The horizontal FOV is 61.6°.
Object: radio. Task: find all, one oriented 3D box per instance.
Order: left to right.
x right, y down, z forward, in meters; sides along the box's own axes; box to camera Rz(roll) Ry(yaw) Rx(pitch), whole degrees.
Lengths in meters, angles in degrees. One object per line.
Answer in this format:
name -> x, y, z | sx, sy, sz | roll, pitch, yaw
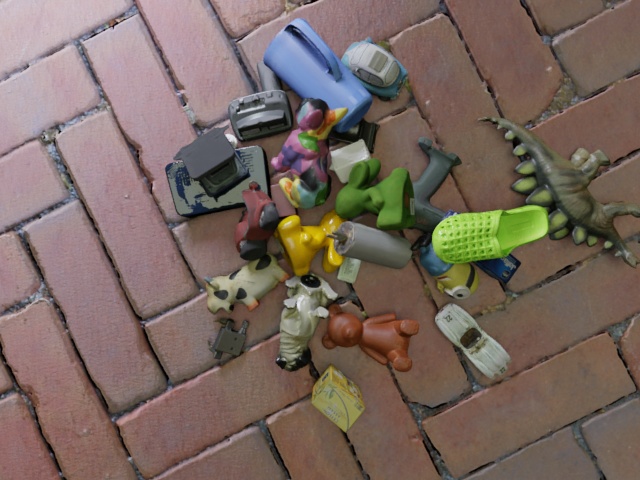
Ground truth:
radio -> -0.229, -0.132, 1.245 | 0.230, 0.073, 0.131 | -12, 90, 3

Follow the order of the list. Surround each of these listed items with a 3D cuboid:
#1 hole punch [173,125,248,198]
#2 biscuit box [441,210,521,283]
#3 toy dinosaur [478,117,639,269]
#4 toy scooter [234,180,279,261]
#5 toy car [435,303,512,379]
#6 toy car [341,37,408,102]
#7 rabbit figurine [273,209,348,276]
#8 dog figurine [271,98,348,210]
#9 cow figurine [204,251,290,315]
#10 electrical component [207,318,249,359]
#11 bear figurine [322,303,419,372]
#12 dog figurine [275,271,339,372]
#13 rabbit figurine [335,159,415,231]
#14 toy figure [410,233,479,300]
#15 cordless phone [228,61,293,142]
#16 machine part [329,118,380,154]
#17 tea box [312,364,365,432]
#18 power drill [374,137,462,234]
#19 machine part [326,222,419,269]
hole punch -> -0.231, -0.169, 1.176 | 0.142, 0.092, 0.116 | -33, 57, 2
biscuit box -> 0.354, 0.016, 1.201 | 0.202, 0.059, 0.063 | 35, 90, -19
toy dinosaur -> 0.550, -0.122, 1.210 | 0.198, 0.105, 0.471 | -36, 84, 4
toy scooter -> -0.144, -0.048, 1.174 | 0.075, 0.183, 0.135 | -4, 58, -30
toy car -> 0.351, 0.231, 1.230 | 0.073, 0.056, 0.202 | -45, 88, 0
toy car -> 0.122, -0.391, 1.225 | 0.162, 0.103, 0.109 | 31, 91, 4
rabbit figurine -> -0.003, -0.004, 1.218 | 0.173, 0.122, 0.162 | -30, 81, -18
dog figurine -> -0.011, -0.191, 1.151 | 0.108, 0.219, 0.191 | -12, 67, -34
cow figurine -> -0.178, 0.101, 1.233 | 0.195, 0.085, 0.127 | -39, 86, -3
electrical component -> -0.217, 0.229, 1.255 | 0.078, 0.045, 0.102 | 15, 92, -27
bear figurine -> 0.107, 0.212, 1.204 | 0.196, 0.132, 0.120 | 15, 85, -4
dog figurine -> -0.045, 0.186, 1.235 | 0.121, 0.172, 0.190 | 23, 124, 7
rabbit figurine -> 0.107, -0.093, 1.154 | 0.170, 0.121, 0.159 | -1, 101, 26
toy figure -> 0.287, 0.057, 1.206 | 0.089, 0.082, 0.180 | -43, 103, -7
cordless phone -> -0.147, -0.332, 1.253 | 0.147, 0.088, 0.184 | -13, 77, 2
machine part -> 0.065, -0.249, 1.256 | 0.139, 0.039, 0.084 | 14, 95, 0
tea box -> 0.039, 0.342, 1.181 | 0.098, 0.169, 0.068 | 40, 90, 3
power drill -> 0.213, -0.128, 1.229 | 0.232, 0.086, 0.207 | 28, 86, 0
machine part -> 0.119, 0.014, 1.193 | 0.243, 0.079, 0.079 | 14, 90, -32
